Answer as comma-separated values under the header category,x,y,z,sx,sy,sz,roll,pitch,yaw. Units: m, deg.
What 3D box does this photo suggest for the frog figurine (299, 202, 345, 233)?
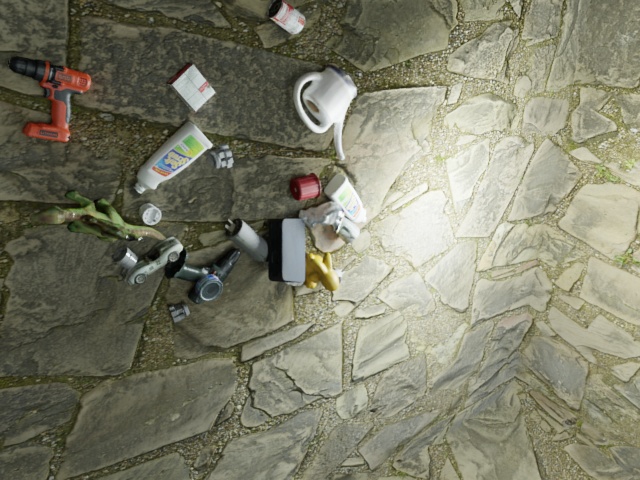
category,x,y,z,sx,sy,sz,roll,pitch,yaw
frog figurine,0.006,-0.096,1.913,0.159,0.140,0.120,22,118,-4

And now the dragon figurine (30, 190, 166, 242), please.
category,x,y,z,sx,sy,sz,roll,pitch,yaw
dragon figurine,-0.565,-0.029,1.401,0.408,0.245,0.122,16,96,-40

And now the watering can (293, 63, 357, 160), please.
category,x,y,z,sx,sy,sz,roll,pitch,yaw
watering can,0.042,-0.453,1.774,0.226,0.105,0.342,-51,132,-8
